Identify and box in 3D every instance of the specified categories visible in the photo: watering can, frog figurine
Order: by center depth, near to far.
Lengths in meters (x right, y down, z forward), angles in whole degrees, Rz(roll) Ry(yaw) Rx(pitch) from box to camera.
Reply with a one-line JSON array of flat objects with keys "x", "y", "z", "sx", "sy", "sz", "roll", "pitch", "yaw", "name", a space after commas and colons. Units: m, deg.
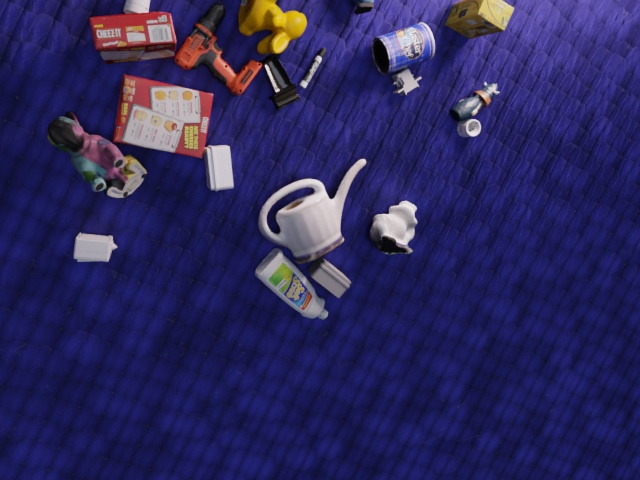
[{"x": 0.004, "y": -0.072, "z": 1.422, "sx": 0.349, "sy": 0.221, "sz": 0.105, "roll": -25, "pitch": 18, "yaw": -10, "name": "watering can"}, {"x": 0.217, "y": -0.043, "z": 1.513, "sx": 0.137, "sy": 0.163, "sz": 0.120, "roll": 20, "pitch": -31, "yaw": -12, "name": "frog figurine"}]
